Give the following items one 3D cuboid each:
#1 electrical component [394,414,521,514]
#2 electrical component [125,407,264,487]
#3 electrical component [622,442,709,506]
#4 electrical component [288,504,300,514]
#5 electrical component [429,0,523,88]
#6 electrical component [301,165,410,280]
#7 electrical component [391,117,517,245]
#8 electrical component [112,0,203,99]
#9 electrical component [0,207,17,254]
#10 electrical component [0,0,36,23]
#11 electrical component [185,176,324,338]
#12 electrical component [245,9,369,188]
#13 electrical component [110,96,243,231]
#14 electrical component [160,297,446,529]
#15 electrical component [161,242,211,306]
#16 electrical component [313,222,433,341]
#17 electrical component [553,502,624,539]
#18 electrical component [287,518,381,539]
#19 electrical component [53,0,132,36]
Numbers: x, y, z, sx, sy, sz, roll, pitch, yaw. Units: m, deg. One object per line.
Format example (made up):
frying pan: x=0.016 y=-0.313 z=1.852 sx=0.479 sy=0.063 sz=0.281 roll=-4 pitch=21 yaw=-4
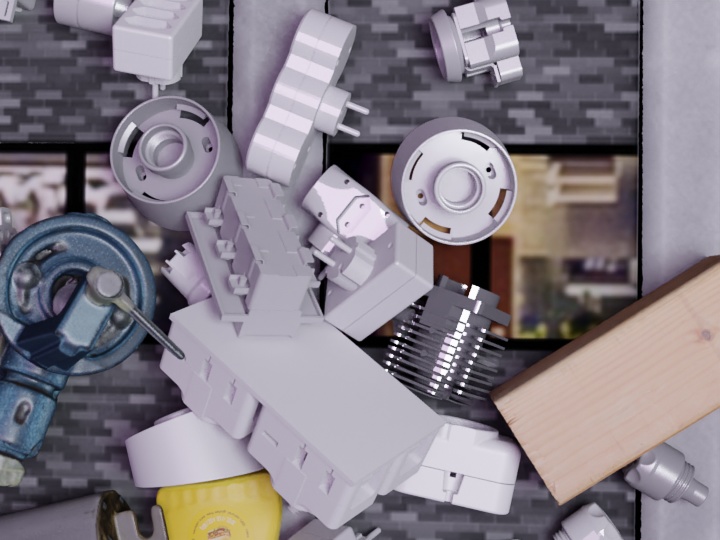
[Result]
electrical component: x=0.074 y=0.148 z=0.838 sx=0.095 sy=0.054 sz=0.059 roll=12 pitch=90 yaw=4
electrical component: x=-0.129 y=0.140 z=0.829 sx=0.099 sy=0.099 sz=0.064 roll=-22 pitch=82 yaw=3
electrical component: x=0.239 y=0.160 z=0.833 sx=0.062 sy=0.043 sz=0.043 roll=31 pitch=91 yaw=2
electrical component: x=-0.026 y=0.160 z=0.849 sx=0.043 sy=0.043 sz=0.081 roll=43 pitch=92 yaw=3
electrical component: x=0.088 y=-0.180 z=0.842 sx=0.057 sy=0.058 sz=0.078 roll=-16 pitch=88 yaw=0
electrical component: x=-0.015 y=-0.029 z=0.852 sx=0.077 sy=0.043 sz=0.079 roll=39 pitch=92 yaw=3
electrical component: x=0.075 y=-0.069 z=0.849 sx=0.099 sy=0.064 sz=0.099 roll=0 pitch=102 yaw=-2
electrical component: x=-0.159 y=-0.172 z=0.853 sx=0.047 sy=0.083 sz=0.075 roll=11 pitch=128 yaw=4
electrical component: x=-0.310 y=-0.009 z=0.862 sx=0.057 sy=0.058 sz=0.078 roll=-3 pitch=89 yaw=0
electrical component: x=-0.324 y=-0.247 z=0.864 sx=0.121 sy=0.063 sz=0.078 roll=13 pitch=90 yaw=4
electrical component: x=-0.077 y=-0.013 z=0.808 sx=0.079 sy=0.121 sz=0.063 roll=3 pitch=129 yaw=-26
electrical component: x=-0.030 y=-0.129 z=0.850 sx=0.074 sy=0.052 sz=0.138 roll=22 pitch=90 yaw=3
electrical component: x=-0.148 y=-0.087 z=0.863 sx=0.099 sy=0.064 sz=0.099 roll=-2 pitch=76 yaw=8
electrical component: x=-0.046 y=0.094 z=0.792 sx=0.186 sy=0.105 sz=0.060 roll=39 pitch=127 yaw=23
electrical component: x=-0.131 y=0.006 z=0.861 sx=0.046 sy=0.040 sz=0.040 roll=43 pitch=92 yaw=9
electrical component: x=0.000 y=0.000 z=0.807 sx=0.076 sy=0.047 sz=0.083 roll=34 pitch=127 yaw=-26
electrical component: x=0.170 y=0.213 z=0.836 sx=0.062 sy=0.043 sz=0.043 roll=-37 pitch=87 yaw=4
electrical component: x=-0.007 y=0.231 z=0.841 sx=0.076 sy=0.047 sz=0.083 roll=-32 pitch=108 yaw=-36
electrical component: x=-0.213 y=-0.218 z=0.862 sx=0.047 sy=0.055 sz=0.055 roll=17 pitch=90 yaw=0
